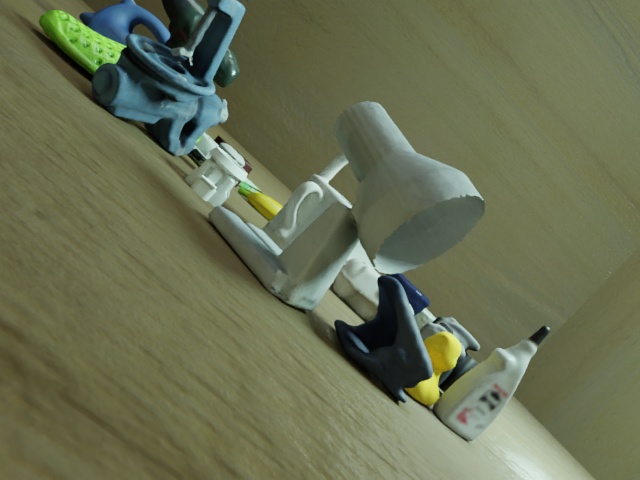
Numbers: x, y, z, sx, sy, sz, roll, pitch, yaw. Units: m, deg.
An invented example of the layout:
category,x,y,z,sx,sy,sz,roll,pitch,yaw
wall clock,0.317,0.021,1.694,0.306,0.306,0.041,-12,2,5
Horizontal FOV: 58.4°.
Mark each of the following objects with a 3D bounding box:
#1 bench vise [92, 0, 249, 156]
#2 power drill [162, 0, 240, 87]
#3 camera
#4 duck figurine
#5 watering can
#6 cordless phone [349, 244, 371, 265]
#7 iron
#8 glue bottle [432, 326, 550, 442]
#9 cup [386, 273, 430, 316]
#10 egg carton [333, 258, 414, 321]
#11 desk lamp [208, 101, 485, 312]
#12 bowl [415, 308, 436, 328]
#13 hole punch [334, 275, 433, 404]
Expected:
category,x,y,z,sx,sy,sz,roll,pitch,yaw
bench vise,-0.171,-0.232,0.752,0.121,0.219,0.207,43,4,3
power drill,-0.273,-0.345,1.052,0.230,0.208,0.075,42,4,-18
camera,0.206,0.191,0.878,0.136,0.100,0.143,44,4,19
duck figurine,0.134,0.149,0.703,0.077,0.086,0.105,45,4,32
watering can,0.016,-0.042,0.778,0.101,0.194,0.173,43,4,7
cordless phone,0.086,-0.003,1.149,0.148,0.185,0.094,41,4,-34
iron,-0.354,-0.386,1.165,0.258,0.141,0.119,43,4,6
glue bottle,0.221,0.170,0.710,0.078,0.173,0.037,41,4,-35
cup,0.133,0.111,1.058,0.092,0.095,0.117,40,4,-35
egg carton,0.087,0.095,0.948,0.150,0.069,0.107,43,4,-4
desk lamp,0.027,-0.028,0.583,0.202,0.213,0.118,45,4,29
bowl,0.186,0.160,1.218,0.167,0.074,0.167,43,4,-3
hole punch,0.079,0.102,0.614,0.101,0.091,0.108,42,4,-11
